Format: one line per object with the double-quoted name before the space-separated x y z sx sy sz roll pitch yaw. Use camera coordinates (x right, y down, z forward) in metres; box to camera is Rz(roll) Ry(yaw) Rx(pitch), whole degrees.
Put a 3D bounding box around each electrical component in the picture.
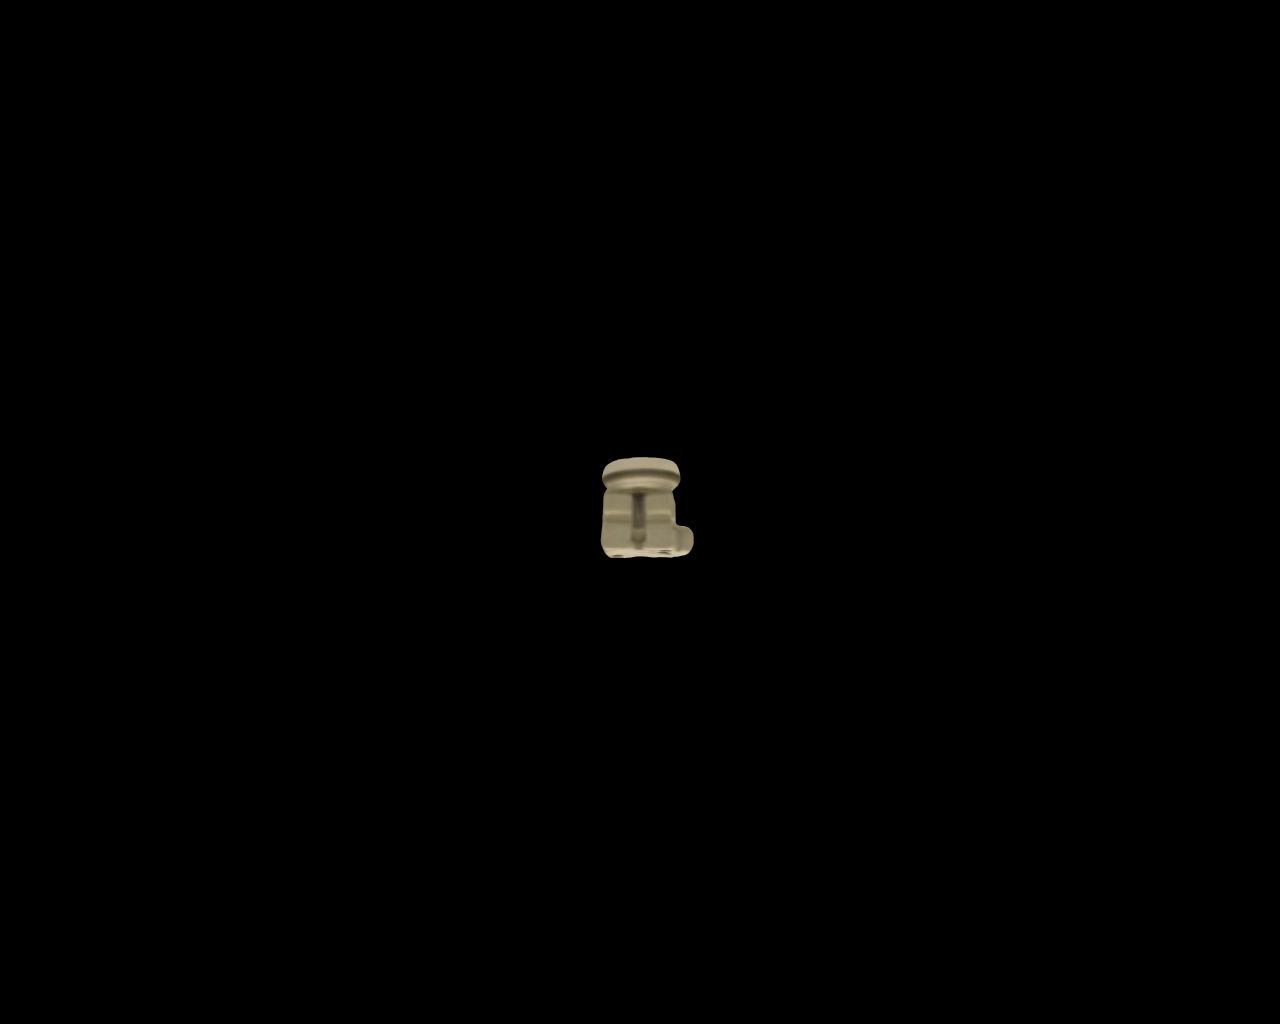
"electrical component" 0.001 -0.003 0.650 0.066 0.055 0.048 0 -11 2
